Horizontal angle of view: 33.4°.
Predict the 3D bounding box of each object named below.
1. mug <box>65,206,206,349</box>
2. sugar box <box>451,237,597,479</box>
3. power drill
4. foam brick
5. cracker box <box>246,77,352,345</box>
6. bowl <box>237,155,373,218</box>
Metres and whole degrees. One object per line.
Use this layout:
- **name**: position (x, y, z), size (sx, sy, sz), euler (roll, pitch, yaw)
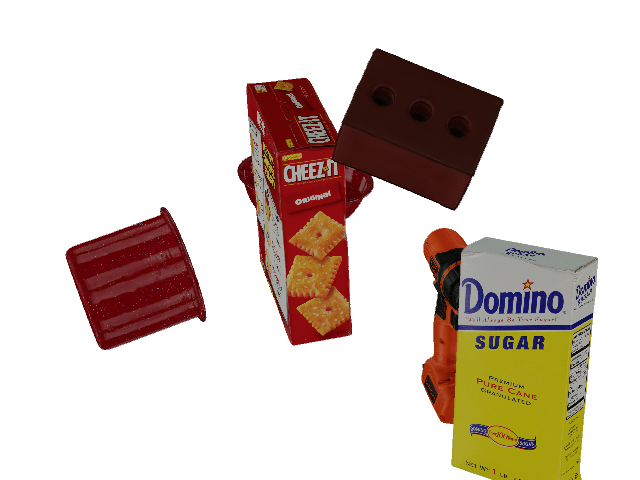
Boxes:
- **mug**: position (-0.144, 0.029, 0.812), size (0.081, 0.093, 0.117), euler (-20, 18, -14)
- **sugar box**: position (0.147, 0.092, 0.782), size (0.093, 0.176, 0.048), euler (11, 21, 36)
- **power drill**: position (0.151, 0.100, 1.148), size (0.057, 0.188, 0.184), euler (-2, 25, -6)
- **foam brick**: position (0.053, -0.061, 0.593), size (0.078, 0.053, 0.051), euler (22, -19, 5)
- **cracker box**: position (-0.020, -0.031, 1.056), size (0.072, 0.214, 0.164), euler (-9, 32, -10)
- **bowl**: position (-0.020, -0.054, 1.263), size (0.162, 0.055, 0.162), euler (6, 26, -3)
